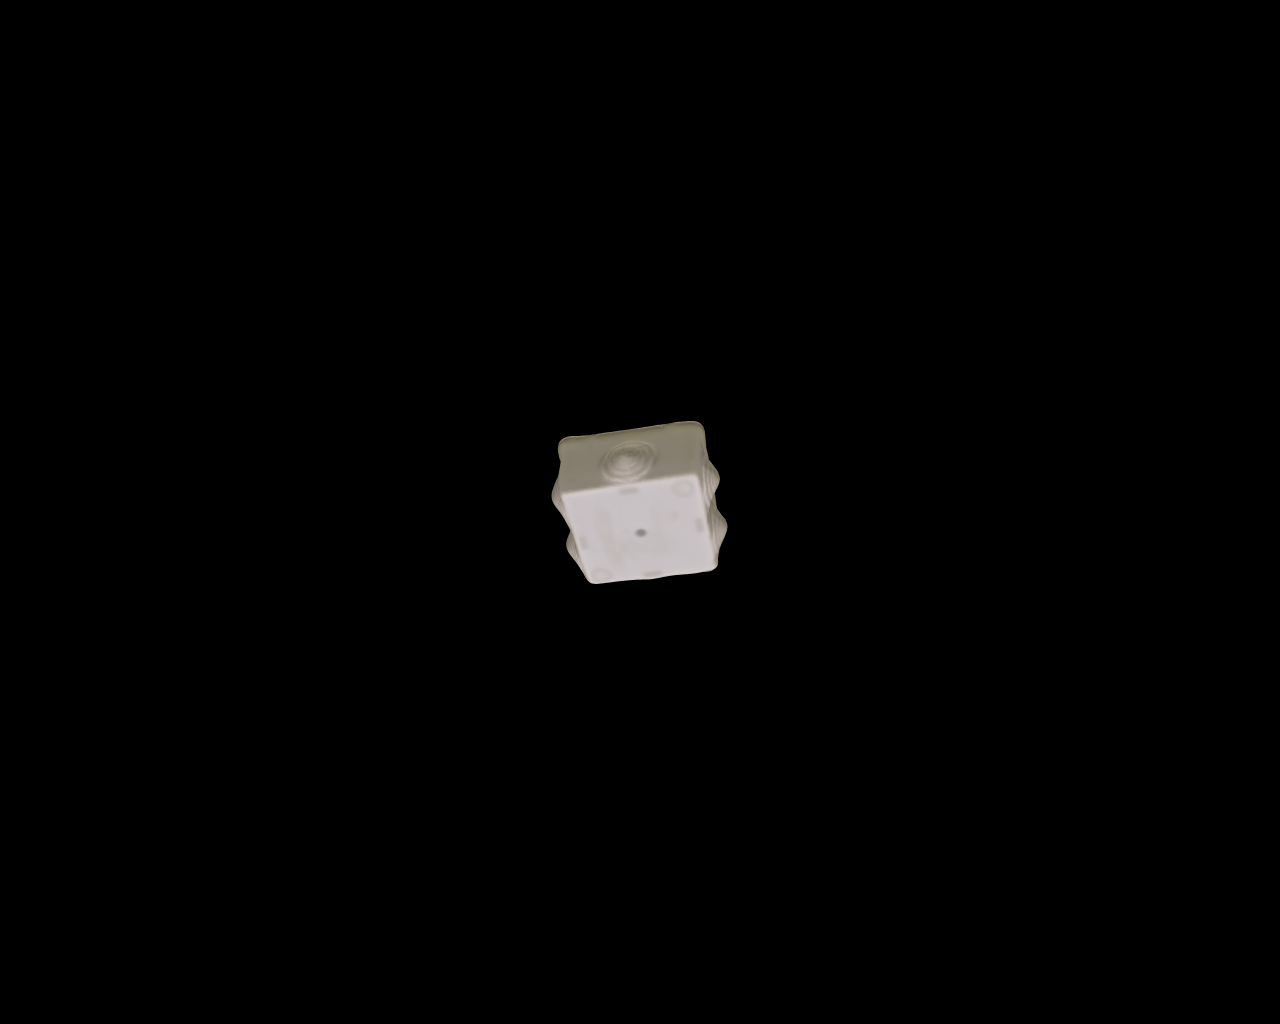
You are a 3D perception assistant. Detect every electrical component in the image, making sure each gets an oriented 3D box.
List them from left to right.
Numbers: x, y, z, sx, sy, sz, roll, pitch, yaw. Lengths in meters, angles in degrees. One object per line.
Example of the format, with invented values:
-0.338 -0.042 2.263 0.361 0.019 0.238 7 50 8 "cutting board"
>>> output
0.001 -0.003 0.650 0.100 0.099 0.048 -7 43 7 "electrical component"
